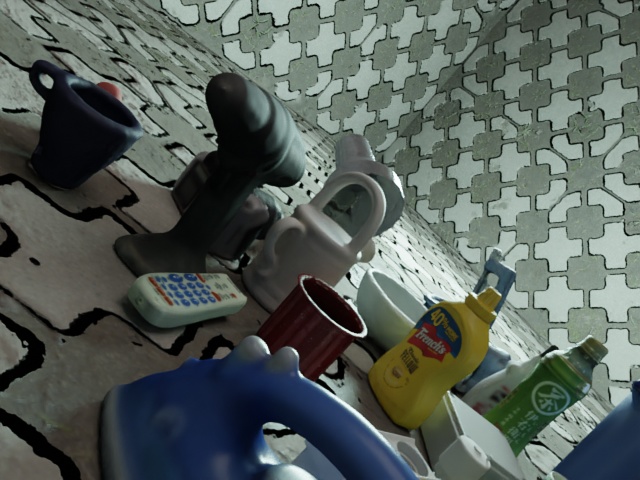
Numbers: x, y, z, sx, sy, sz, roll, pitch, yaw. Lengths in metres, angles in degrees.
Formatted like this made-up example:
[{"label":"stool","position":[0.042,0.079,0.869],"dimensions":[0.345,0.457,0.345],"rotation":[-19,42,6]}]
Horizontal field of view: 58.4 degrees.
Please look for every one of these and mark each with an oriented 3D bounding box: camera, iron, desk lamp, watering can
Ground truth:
[{"label":"camera","position":[-0.103,-0.047,0.757],"dimensions":[0.137,0.100,0.142],"rotation":[28,19,-46]},{"label":"iron","position":[-0.017,0.139,0.309],"dimensions":[0.257,0.141,0.119],"rotation":[47,14,23]},{"label":"desk lamp","position":[0.017,-0.059,0.892],"dimensions":[0.118,0.213,0.202],"rotation":[34,15,-30]},{"label":"watering can","position":[0.005,0.001,0.704],"dimensions":[0.101,0.194,0.173],"rotation":[44,13,13]}]

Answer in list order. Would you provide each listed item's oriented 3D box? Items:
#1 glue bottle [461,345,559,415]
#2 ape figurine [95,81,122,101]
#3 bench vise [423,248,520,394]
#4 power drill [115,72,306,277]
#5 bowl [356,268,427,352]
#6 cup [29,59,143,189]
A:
[{"label":"glue bottle","position":[0.293,0.219,0.863],"dimensions":[0.078,0.173,0.037],"rotation":[41,13,0]},{"label":"ape figurine","position":[-0.252,-0.135,0.638],"dimensions":[0.078,0.092,0.076],"rotation":[30,17,-40]},{"label":"bench vise","position":[0.272,0.135,0.974],"dimensions":[0.207,0.219,0.121],"rotation":[41,13,-1]},{"label":"power drill","position":[-0.096,-0.050,0.550],"dimensions":[0.075,0.208,0.230],"rotation":[43,13,9]},{"label":"bowl","position":[0.111,0.124,0.874],"dimensions":[0.168,0.074,0.167],"rotation":[39,13,-10]},{"label":"cup","position":[-0.246,-0.106,0.555],"dimensions":[0.118,0.095,0.091],"rotation":[40,13,-7]}]
